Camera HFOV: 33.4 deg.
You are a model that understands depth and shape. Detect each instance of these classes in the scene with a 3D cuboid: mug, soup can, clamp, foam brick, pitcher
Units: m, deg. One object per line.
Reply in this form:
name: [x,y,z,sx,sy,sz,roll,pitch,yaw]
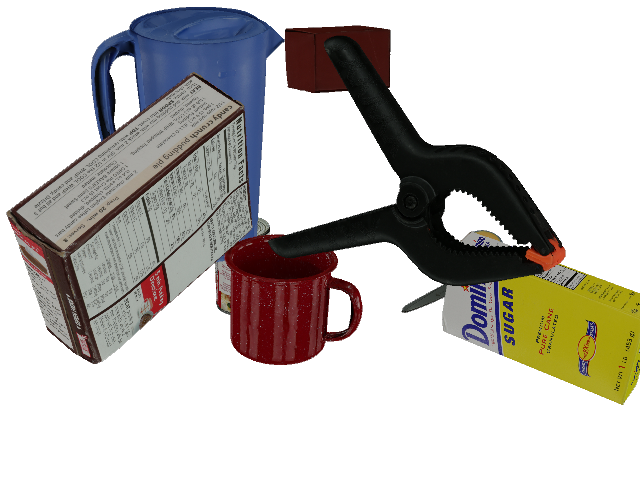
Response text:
mug: [-0.022,0.052,0.884,0.117,0.081,0.093,8,24,12]
soup can: [-0.092,0.029,1.265,0.068,0.102,0.068,0,25,0]
clamp: [0.065,-0.039,0.711,0.210,0.165,0.036,19,21,27]
foam brick: [0.015,-0.156,0.918,0.078,0.051,0.053,-8,18,-28]
pitcher: [-0.128,-0.103,1.066,0.149,0.243,0.144,13,29,22]

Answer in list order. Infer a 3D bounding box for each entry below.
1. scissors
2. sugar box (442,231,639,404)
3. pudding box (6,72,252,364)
scissors: [0.146,0.030,1.137,0.201,0.016,0.096,-9,41,-30]
sugar box: [0.195,0.066,0.930,0.176,0.093,0.048,19,34,25]
pudding box: [-0.081,-0.009,0.488,0.039,0.113,0.090,32,-32,23]
